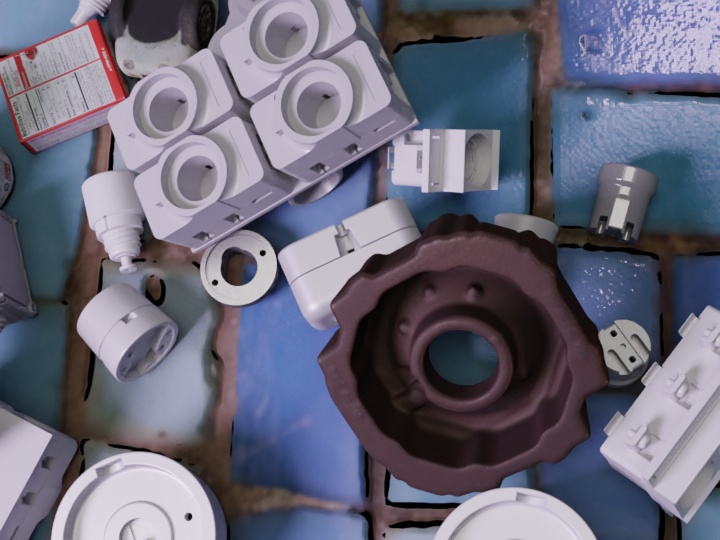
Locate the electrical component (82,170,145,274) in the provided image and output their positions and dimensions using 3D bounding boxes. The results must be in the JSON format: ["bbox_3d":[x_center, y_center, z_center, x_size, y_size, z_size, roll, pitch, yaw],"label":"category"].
[{"bbox_3d":[-0.176,-0.036,0.780,0.040,0.040,0.078,-17,74,3],"label":"electrical component"}]

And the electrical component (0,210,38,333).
[{"bbox_3d":[-0.278,0.005,0.771,0.061,0.061,0.096,-18,73,2],"label":"electrical component"}]

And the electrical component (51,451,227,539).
[{"bbox_3d":[-0.140,0.176,0.707,0.108,0.060,0.108,-2,75,7],"label":"electrical component"}]

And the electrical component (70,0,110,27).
[{"bbox_3d":[-0.203,-0.214,0.835,0.035,0.035,0.061,30,83,14],"label":"electrical component"}]

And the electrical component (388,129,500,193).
[{"bbox_3d":[0.058,-0.076,0.743,0.064,0.081,0.042,6,99,37],"label":"electrical component"}]

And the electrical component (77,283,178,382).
[{"bbox_3d":[-0.163,0.042,0.751,0.047,0.055,0.055,41,84,19],"label":"electrical component"}]

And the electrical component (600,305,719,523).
[{"bbox_3d":[0.213,0.088,0.681,0.063,0.078,0.121,34,81,37],"label":"electrical component"}]

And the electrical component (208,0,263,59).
[{"bbox_3d":[-0.072,-0.198,0.792,0.052,0.073,0.138,16,78,12],"label":"electrical component"}]

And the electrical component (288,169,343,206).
[{"bbox_3d":[-0.044,-0.080,0.772,0.045,0.045,0.055,-31,73,-1],"label":"electrical component"}]

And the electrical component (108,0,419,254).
[{"bbox_3d":[-0.070,-0.104,0.726,0.186,0.060,0.105,-29,73,16],"label":"electrical component"}]

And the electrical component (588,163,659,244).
[{"bbox_3d":[0.179,-0.045,0.736,0.040,0.040,0.046,16,84,11],"label":"electrical component"}]

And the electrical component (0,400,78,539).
[{"bbox_3d":[-0.285,0.176,0.727,0.105,0.060,0.186,24,79,13],"label":"electrical component"}]

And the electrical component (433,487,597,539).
[{"bbox_3d":[0.097,0.192,0.671,0.108,0.060,0.108,-2,74,7],"label":"electrical component"}]

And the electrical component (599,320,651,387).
[{"bbox_3d":[0.171,0.054,0.706,0.040,0.046,0.040,-2,75,7],"label":"electrical component"}]

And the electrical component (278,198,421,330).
[{"bbox_3d":[0.000,0.000,0.739,0.095,0.053,0.059,-25,73,0],"label":"electrical component"}]

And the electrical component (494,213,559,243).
[{"bbox_3d":[0.108,-0.002,0.733,0.044,0.044,0.065,11,82,10],"label":"electrical component"}]
